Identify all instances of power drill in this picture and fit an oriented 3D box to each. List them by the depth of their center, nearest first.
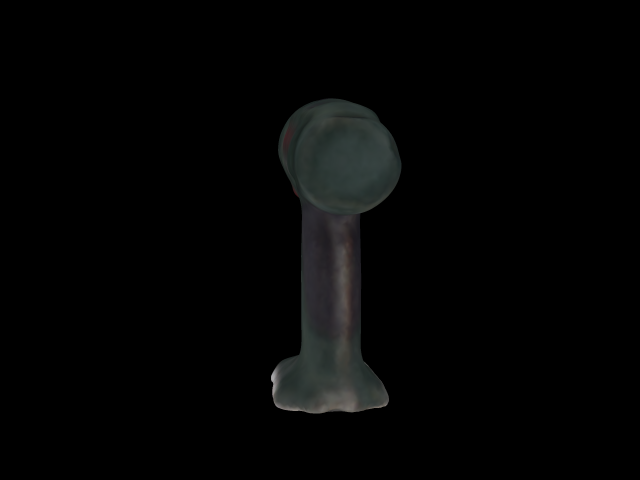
[{"bbox_3d":[0.004,0.001,0.400,0.075,0.208,0.229,0,0,-7],"label":"power drill"}]
